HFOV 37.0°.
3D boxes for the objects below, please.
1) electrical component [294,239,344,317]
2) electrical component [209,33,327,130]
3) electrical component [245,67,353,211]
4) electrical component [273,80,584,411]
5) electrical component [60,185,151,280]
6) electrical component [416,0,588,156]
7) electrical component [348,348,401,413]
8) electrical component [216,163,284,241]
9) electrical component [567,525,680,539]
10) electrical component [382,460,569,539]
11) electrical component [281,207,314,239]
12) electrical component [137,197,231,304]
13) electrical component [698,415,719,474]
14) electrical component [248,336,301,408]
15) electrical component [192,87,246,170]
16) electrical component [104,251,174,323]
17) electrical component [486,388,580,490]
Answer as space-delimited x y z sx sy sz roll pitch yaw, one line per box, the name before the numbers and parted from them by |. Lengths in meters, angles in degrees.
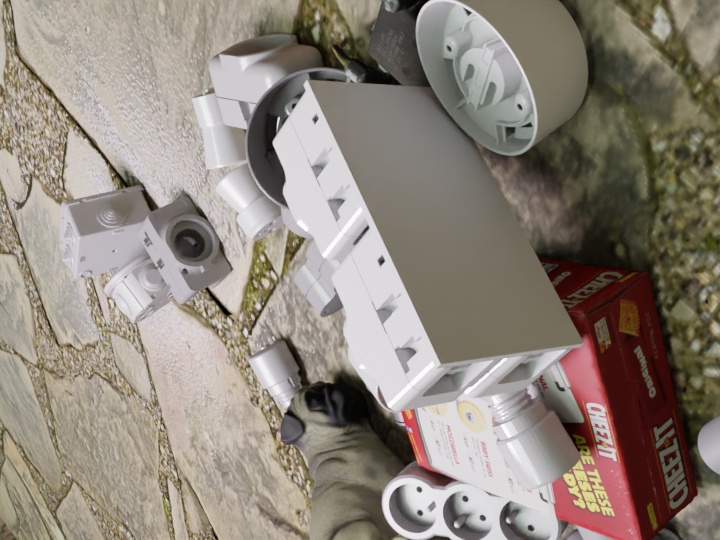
electrical component | 0.000 0.000 0.834 0.073 0.052 0.138 52 148 14
electrical component | -0.069 -0.142 0.815 0.095 0.054 0.059 18 130 48
electrical component | -0.025 -0.092 0.746 0.099 0.064 0.099 2 106 8
electrical component | 0.033 -0.017 0.620 0.060 0.105 0.186 -50 55 43
electrical component | -0.271 -0.038 1.155 0.048 0.100 0.099 62 152 24
electrical component | 0.079 -0.115 0.613 0.099 0.064 0.099 36 142 35
electrical component | 0.027 0.060 0.845 0.077 0.043 0.079 -133 57 -65
electrical component | -0.091 -0.059 0.925 0.055 0.045 0.045 55 149 8
electrical component | 0.173 0.184 0.739 0.077 0.044 0.079 -19 100 59
electrical component | 0.094 0.174 0.822 0.138 0.074 0.052 2 101 24
electrical component | -0.046 -0.074 0.830 0.079 0.043 0.077 31 137 7
electrical component | -0.175 -0.021 1.074 0.089 0.050 0.056 59 150 3
electrical component | 0.219 0.091 0.602 0.044 0.044 0.065 52 153 14
electrical component | -0.077 0.105 1.044 0.040 0.040 0.078 -21 97 59
electrical component | -0.119 -0.123 0.919 0.044 0.044 0.065 4 114 54
electrical component | -0.230 0.016 1.157 0.051 0.080 0.080 52 149 4
electrical component | 0.098 0.094 0.642 0.078 0.040 0.040 59 149 0
